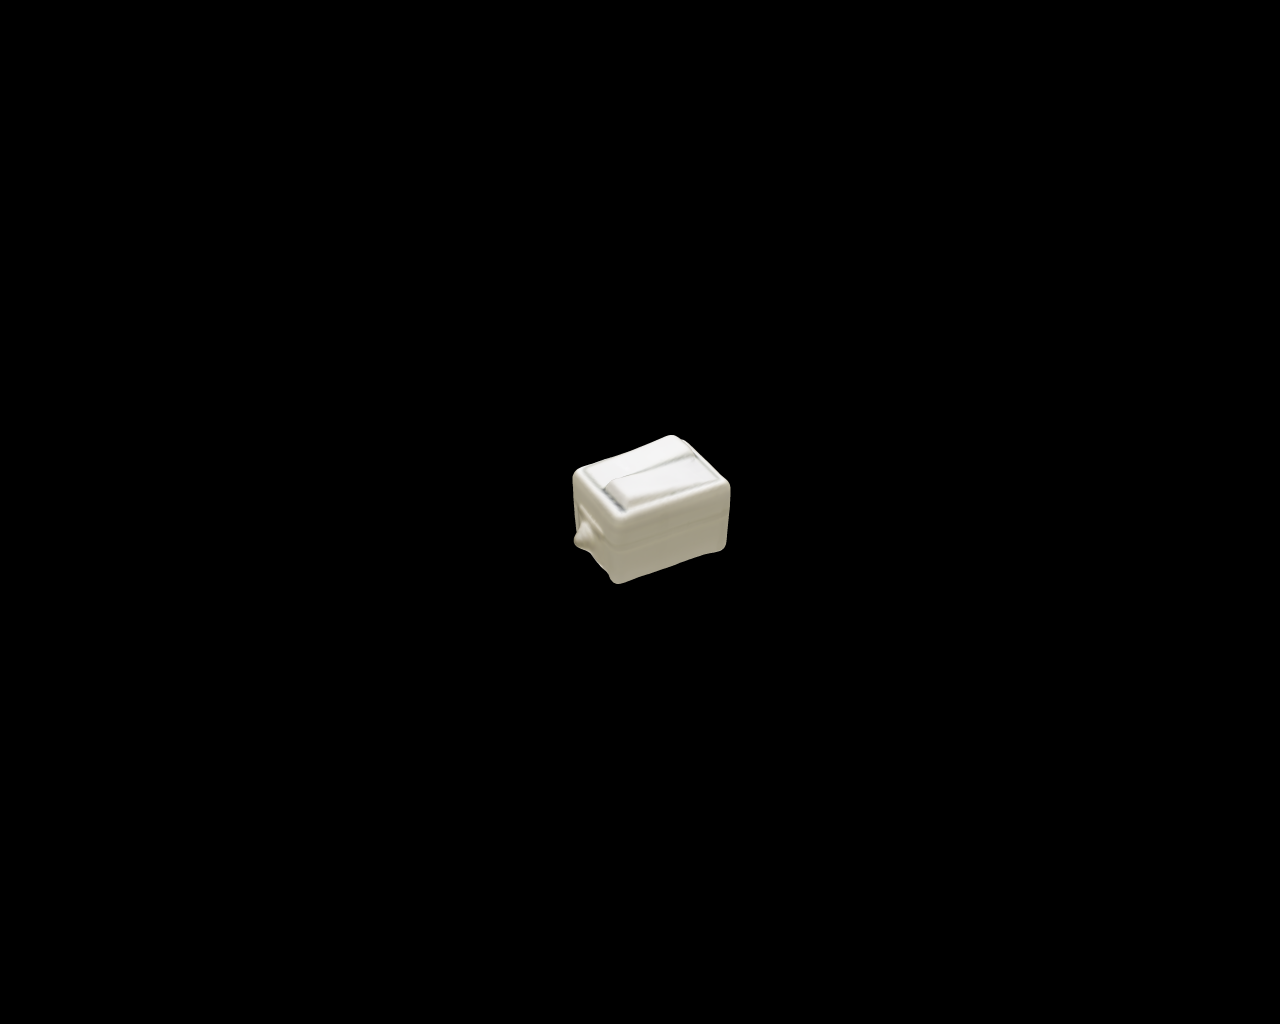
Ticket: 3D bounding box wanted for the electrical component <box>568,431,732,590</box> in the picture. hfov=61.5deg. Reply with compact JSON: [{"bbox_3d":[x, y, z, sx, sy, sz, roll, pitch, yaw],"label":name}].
[{"bbox_3d":[0.001,-0.003,0.650,0.096,0.061,0.062,-17,40,-22],"label":"electrical component"}]
